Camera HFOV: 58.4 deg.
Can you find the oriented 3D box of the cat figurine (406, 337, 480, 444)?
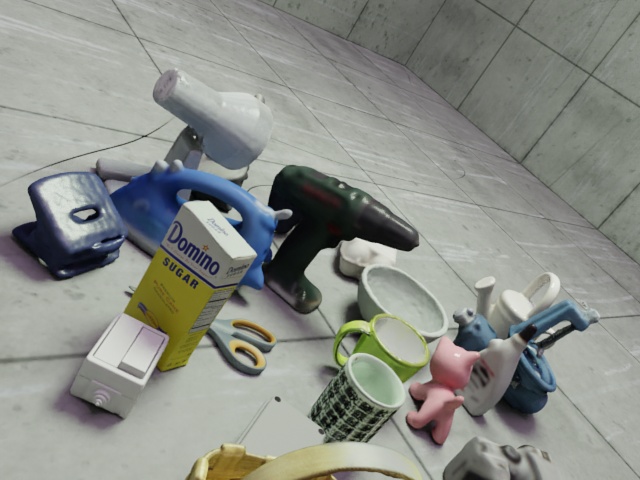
[{"bbox_3d":[0.182,0.203,0.818,0.067,0.117,0.128,30,26,-6],"label":"cat figurine"}]

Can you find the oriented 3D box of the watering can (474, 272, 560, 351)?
[{"bbox_3d":[0.358,0.134,1.044,0.173,0.194,0.101,22,28,-21],"label":"watering can"}]

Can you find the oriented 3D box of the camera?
[{"bbox_3d":[0.245,0.325,0.701,0.143,0.100,0.136,26,27,-15],"label":"camera"}]

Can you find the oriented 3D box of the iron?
[{"bbox_3d":[-0.171,-0.039,0.806,0.259,0.141,0.118,28,27,-11],"label":"iron"}]

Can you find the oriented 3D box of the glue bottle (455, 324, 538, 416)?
[{"bbox_3d":[0.273,0.189,0.879,0.037,0.173,0.078,6,37,-43],"label":"glue bottle"}]

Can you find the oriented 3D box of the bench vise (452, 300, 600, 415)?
[{"bbox_3d":[0.325,0.166,0.925,0.208,0.219,0.121,26,27,-15],"label":"bench vise"}]

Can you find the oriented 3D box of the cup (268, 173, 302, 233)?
[{"bbox_3d":[-0.048,-0.059,1.029,0.118,0.095,0.091,7,37,-42],"label":"cup"}]

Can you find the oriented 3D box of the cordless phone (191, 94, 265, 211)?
[{"bbox_3d":[-0.151,-0.158,0.979,0.094,0.185,0.147,22,28,-21],"label":"cordless phone"}]

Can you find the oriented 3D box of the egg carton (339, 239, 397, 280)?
[{"bbox_3d":[0.089,0.024,1.071,0.107,0.069,0.150,30,26,-6],"label":"egg carton"}]

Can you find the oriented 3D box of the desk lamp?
[{"bbox_3d":[-0.201,-0.147,0.874,0.204,0.213,0.117,7,36,-41],"label":"desk lamp"}]

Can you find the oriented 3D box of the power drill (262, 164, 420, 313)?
[{"bbox_3d":[0.008,0.003,0.859,0.229,0.208,0.076,39,27,11],"label":"power drill"}]

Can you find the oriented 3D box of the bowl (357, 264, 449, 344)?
[{"bbox_3d":[0.123,0.120,0.940,0.168,0.074,0.167,26,27,-14],"label":"bowl"}]

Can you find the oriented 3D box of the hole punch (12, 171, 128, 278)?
[{"bbox_3d":[-0.293,-0.022,0.697,0.101,0.091,0.109,39,27,11],"label":"hole punch"}]
